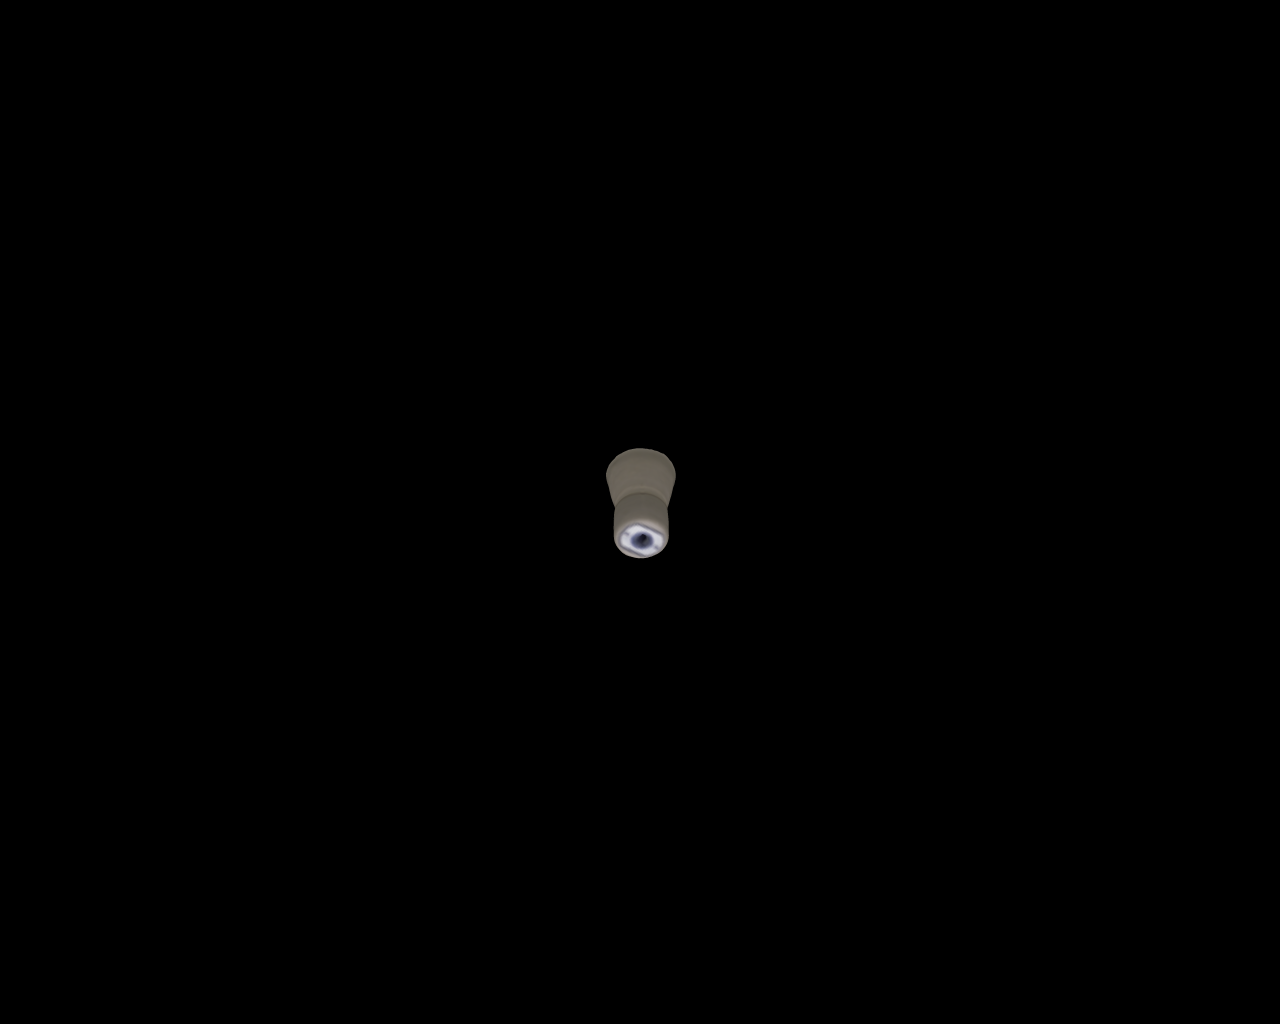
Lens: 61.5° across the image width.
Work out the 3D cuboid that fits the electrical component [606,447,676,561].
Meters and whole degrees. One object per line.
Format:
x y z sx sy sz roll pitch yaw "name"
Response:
0.001 -0.003 0.650 0.044 0.044 0.065 0 41 0 "electrical component"
